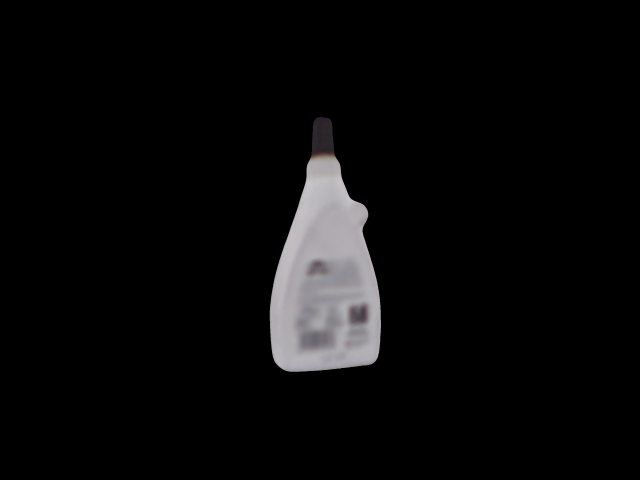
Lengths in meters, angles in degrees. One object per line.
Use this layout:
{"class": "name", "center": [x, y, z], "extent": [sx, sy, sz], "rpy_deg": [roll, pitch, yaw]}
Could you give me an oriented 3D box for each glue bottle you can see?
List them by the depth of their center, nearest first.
{"class": "glue bottle", "center": [0.004, 0.001, 0.400], "extent": [0.078, 0.173, 0.037], "rpy_deg": [-1, 2, -19]}
